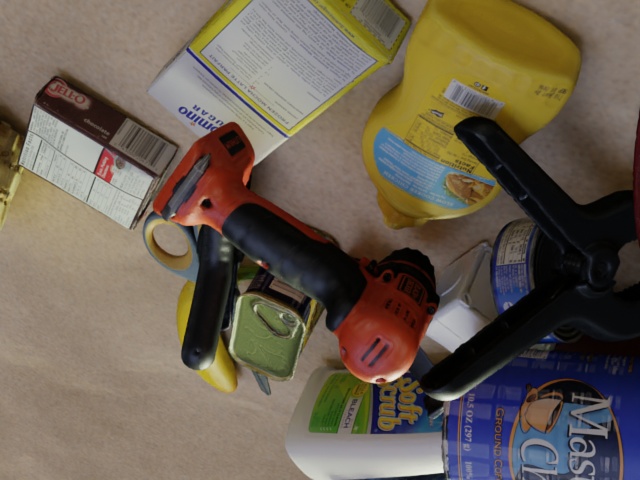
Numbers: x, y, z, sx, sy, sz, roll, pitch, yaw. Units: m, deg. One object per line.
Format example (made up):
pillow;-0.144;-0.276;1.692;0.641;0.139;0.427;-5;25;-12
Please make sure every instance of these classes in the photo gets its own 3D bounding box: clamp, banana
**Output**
clamp;0.156;0.006;0.642;0.036;0.209;0.164;-153;61;-63
clamp;-0.074;0.007;0.810;0.039;0.171;0.120;12;-178;-5
banana;-0.098;0.079;0.963;0.069;0.037;0.198;25;142;7

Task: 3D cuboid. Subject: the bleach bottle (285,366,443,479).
bleach bottle;0.091;0.141;0.865;0.251;0.102;0.068;-14;127;39

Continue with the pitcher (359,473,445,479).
pitcher;0.067;0.278;1.023;0.149;0.144;0.243;43;146;2

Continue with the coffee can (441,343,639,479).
coffee can;0.159;0.123;0.696;0.140;0.102;0.103;2;135;20

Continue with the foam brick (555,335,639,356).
foam brick;0.212;0.082;0.756;0.078;0.051;0.053;6;137;28

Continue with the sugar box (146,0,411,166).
sugar box;-0.032;-0.117;0.694;0.093;0.048;0.177;41;144;-16

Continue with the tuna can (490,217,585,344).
tuna can;0.148;0.026;0.706;0.034;0.086;0.086;-8;129;40

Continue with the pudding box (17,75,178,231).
pudding box;-0.179;-0.067;0.848;0.113;0.039;0.090;32;144;-5

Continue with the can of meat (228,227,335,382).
can of meat;-0.026;0.048;0.844;0.057;0.083;0.102;24;142;8

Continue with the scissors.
scissors;-0.094;0.048;0.892;0.096;0.016;0.202;3;120;9

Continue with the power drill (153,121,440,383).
power drill;-0.005;0.001;0.690;0.187;0.184;0.057;36;106;1

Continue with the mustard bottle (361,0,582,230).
mustard bottle;0.079;-0.065;0.669;0.096;0.058;0.192;25;142;-2

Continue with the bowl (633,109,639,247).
bowl;0.216;-0.038;0.555;0.055;0.162;0.162;1;140;-3
